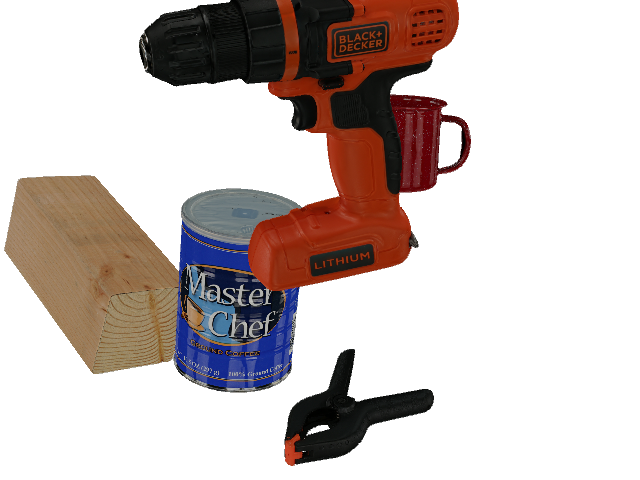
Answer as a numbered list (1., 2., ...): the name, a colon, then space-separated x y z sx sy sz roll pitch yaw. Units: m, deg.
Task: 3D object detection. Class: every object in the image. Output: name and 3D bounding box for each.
1. wood block: -0.221 0.027 1.044 0.090 0.091 0.206 -5 36 -41
2. coffee can: -0.068 0.040 0.888 0.103 0.140 0.103 5 24 -3
3. power drill: -0.009 -0.062 0.636 0.184 0.188 0.057 -11 37 -14
4. mug: 0.084 -0.092 1.014 0.117 0.081 0.093 2 15 4
5. clamp: 0.019 0.170 1.097 0.171 0.039 0.120 -21 32 -34
